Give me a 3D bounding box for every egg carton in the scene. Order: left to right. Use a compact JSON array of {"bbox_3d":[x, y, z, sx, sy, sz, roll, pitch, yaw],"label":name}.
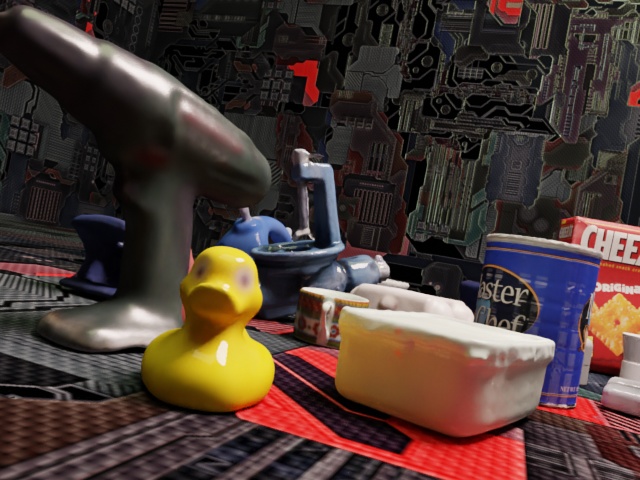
[{"bbox_3d":[0.102,0.095,0.670,0.149,0.069,0.108,9,-2,41],"label":"egg carton"}]

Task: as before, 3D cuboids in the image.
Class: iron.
[{"bbox_3d":[-0.081,0.030,0.886,0.118,0.141,0.259,10,-2,19],"label":"iron"}]

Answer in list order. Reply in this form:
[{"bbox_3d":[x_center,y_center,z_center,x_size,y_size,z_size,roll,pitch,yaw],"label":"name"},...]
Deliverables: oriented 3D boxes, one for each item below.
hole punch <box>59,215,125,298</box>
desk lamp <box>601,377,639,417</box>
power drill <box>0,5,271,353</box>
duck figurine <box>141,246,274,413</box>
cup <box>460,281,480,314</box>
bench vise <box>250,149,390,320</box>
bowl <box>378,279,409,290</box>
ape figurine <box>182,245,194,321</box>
[{"bbox_3d":[-0.227,0.022,0.661,0.108,0.091,0.101,10,-2,25],"label":"hole punch"},{"bbox_3d":[0.379,0.069,0.509,0.202,0.213,0.118,10,-2,30],"label":"desk lamp"},{"bbox_3d":[-0.135,-0.027,0.422,0.075,0.208,0.230,9,-2,38],"label":"power drill"},{"bbox_3d":[-0.060,0.047,0.343,0.077,0.086,0.104,11,-2,-1],"label":"duck figurine"},{"bbox_3d":[0.235,0.110,0.781,0.092,0.095,0.117,11,-2,-6],"label":"cup"},{"bbox_3d":[-0.002,0.001,0.759,0.121,0.220,0.208,9,-2,42],"label":"bench vise"},{"bbox_3d":[0.058,0.091,0.941,0.167,0.075,0.167,11,-2,1],"label":"bowl"},{"bbox_3d":[-0.138,0.034,0.524,0.078,0.092,0.076,11,-2,-23],"label":"ape figurine"}]
